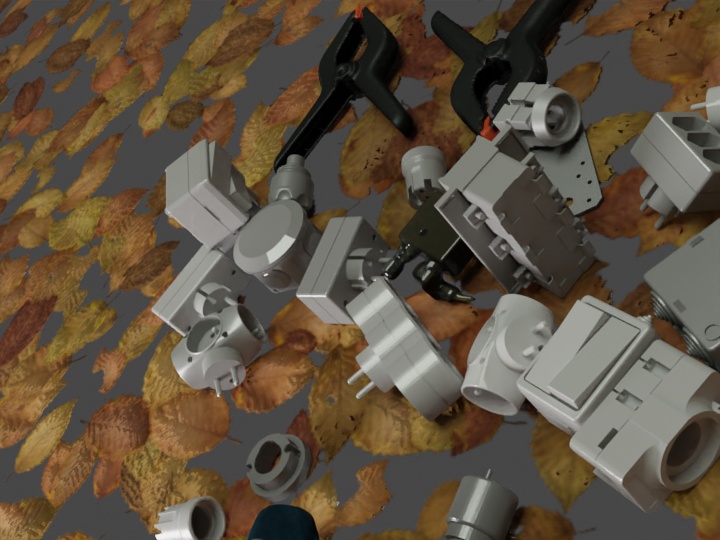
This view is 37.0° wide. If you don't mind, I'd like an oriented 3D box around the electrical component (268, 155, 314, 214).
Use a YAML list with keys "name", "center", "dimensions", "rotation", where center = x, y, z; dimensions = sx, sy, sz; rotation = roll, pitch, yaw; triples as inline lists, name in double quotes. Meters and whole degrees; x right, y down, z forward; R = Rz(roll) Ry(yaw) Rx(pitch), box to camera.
- name: "electrical component"
  center: [-0.066, -0.084, 1.054]
  dimensions: [0.043, 0.043, 0.062]
  rotation: [-16, 53, 31]

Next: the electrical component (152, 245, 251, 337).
- name: "electrical component"
  center: [-0.141, 0.029, 1.020]
  dimensions: [0.083, 0.047, 0.076]
  rotation: [-52, 40, -9]

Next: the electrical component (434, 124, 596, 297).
- name: "electrical component"
  center: [0.119, -0.036, 0.788]
  dimensions: [0.078, 0.121, 0.063]
  rotation: [-48, 41, -4]

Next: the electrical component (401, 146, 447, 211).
- name: "electrical component"
  center: [0.058, -0.080, 0.949]
  dimensions: [0.040, 0.040, 0.046]
  rotation: [-23, 49, 25]

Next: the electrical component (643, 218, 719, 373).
- name: "electrical component"
  center: [0.243, 0.014, 0.691]
  dimensions: [0.100, 0.048, 0.099]
  rotation: [-38, 39, 8]

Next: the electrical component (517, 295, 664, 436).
- name: "electrical component"
  center: [0.160, 0.062, 0.712]
  dimensions: [0.096, 0.061, 0.062]
  rotation: [-50, 39, -7]

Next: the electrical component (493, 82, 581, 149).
- name: "electrical component"
  center: [0.151, -0.128, 0.898]
  dimensions: [0.066, 0.048, 0.055]
  rotation: [-55, 32, -14]

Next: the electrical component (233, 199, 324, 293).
- name: "electrical component"
  center: [-0.074, -0.022, 1.003]
  dimensions: [0.080, 0.051, 0.080]
  rotation: [-24, 43, 24]

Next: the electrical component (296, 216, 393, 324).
- name: "electrical component"
  center: [0.000, 0.000, 0.921]
  dimensions: [0.076, 0.047, 0.083]
  rotation: [-1, 56, 41]

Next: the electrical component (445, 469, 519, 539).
- name: "electrical component"
  center: [0.075, 0.171, 0.705]
  dimensions: [0.040, 0.040, 0.078]
  rotation: [3, 58, 43]

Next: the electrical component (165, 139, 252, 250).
- name: "electrical component"
  center: [-0.145, -0.079, 1.034]
  dimensions: [0.061, 0.062, 0.096]
  rotation: [-35, 34, 15]

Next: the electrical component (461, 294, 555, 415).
- name: "electrical component"
  center: [0.111, 0.055, 0.758]
  dimensions: [0.077, 0.044, 0.079]
  rotation: [-63, 5, -22]

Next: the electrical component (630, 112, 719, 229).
- name: "electrical component"
  center: [0.227, -0.064, 0.773]
  dimensions: [0.065, 0.047, 0.076]
  rotation: [59, 138, 33]

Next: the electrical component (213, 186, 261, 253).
- name: "electrical component"
  center: [-0.133, -0.055, 1.094]
  dimensions: [0.064, 0.042, 0.081]
  rotation: [-43, 38, 7]

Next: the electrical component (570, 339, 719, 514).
- name: "electrical component"
  center: [0.186, 0.098, 0.665]
  dimensions: [0.089, 0.050, 0.056]
  rotation: [-48, 38, -5]

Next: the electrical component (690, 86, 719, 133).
- name: "electrical component"
  center: [0.279, -0.119, 0.785]
  dimensions: [0.079, 0.043, 0.077]
  rotation: [-9, 50, 37]

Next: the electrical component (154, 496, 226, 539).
- name: "electrical component"
  center: [-0.138, 0.205, 0.866]
  dimensions: [0.046, 0.040, 0.040]
  rotation: [-18, 45, 37]

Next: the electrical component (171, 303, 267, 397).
- name: "electrical component"
  center: [-0.124, 0.080, 0.960]
  dimensions: [0.077, 0.044, 0.079]
  rotation: [-35, 39, 11]

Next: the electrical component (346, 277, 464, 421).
- name: "electrical component"
  center: [0.022, 0.070, 0.834]
  dimensions: [0.074, 0.052, 0.138]
  rotation: [-41, 39, 5]
